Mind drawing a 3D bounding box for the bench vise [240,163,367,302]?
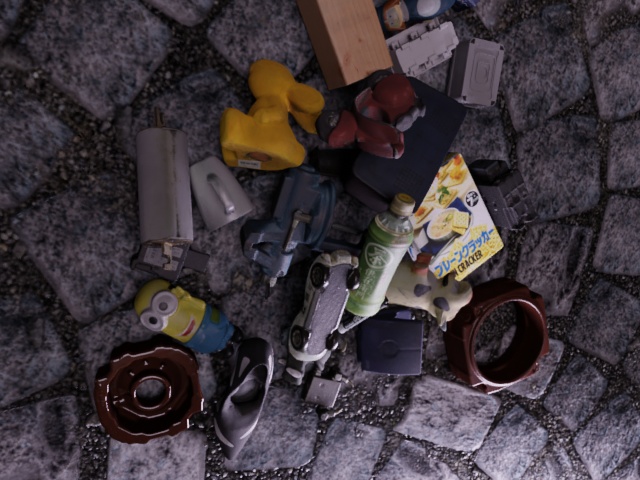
[{"bbox_3d":[-0.004,-0.006,0.901,0.240,0.129,0.223,14,98,-18],"label":"bench vise"}]

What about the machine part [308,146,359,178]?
[{"bbox_3d":[0.047,-0.129,0.935,0.139,0.039,0.084,5,96,-21],"label":"machine part"}]

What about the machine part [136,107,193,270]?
[{"bbox_3d":[-0.231,-0.076,0.797,0.079,0.079,0.243,-4,82,-20],"label":"machine part"}]

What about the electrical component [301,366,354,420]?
[{"bbox_3d":[0.012,0.278,0.997,0.078,0.045,0.102,25,91,-24],"label":"electrical component"}]

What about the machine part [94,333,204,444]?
[{"bbox_3d":[-0.278,0.243,0.878,0.179,0.056,0.179,-4,103,-19],"label":"machine part"}]

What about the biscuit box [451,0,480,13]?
[{"bbox_3d":[0.195,-0.476,0.912,0.202,0.063,0.059,30,90,-22],"label":"biscuit box"}]

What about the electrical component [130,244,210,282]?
[{"bbox_3d":[-0.235,0.026,0.858,0.119,0.048,0.074,23,92,-21],"label":"electrical component"}]

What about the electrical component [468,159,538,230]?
[{"bbox_3d":[0.329,-0.089,1.007,0.058,0.115,0.134,-37,110,-15],"label":"electrical component"}]

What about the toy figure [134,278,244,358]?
[{"bbox_3d":[-0.214,0.129,0.868,0.180,0.089,0.082,33,73,-31],"label":"toy figure"}]

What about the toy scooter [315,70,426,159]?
[{"bbox_3d":[0.096,-0.180,0.806,0.184,0.135,0.075,-40,149,-25],"label":"toy scooter"}]

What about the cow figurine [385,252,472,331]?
[{"bbox_3d":[0.172,0.089,0.963,0.195,0.085,0.127,3,117,16],"label":"cow figurine"}]

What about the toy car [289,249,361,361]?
[{"bbox_3d":[0.005,0.106,0.865,0.073,0.056,0.201,6,111,-31],"label":"toy car"}]

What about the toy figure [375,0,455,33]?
[{"bbox_3d":[0.146,-0.387,0.899,0.154,0.058,0.064,-22,95,2],"label":"toy figure"}]

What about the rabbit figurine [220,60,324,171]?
[{"bbox_3d":[-0.073,-0.202,0.831,0.162,0.121,0.173,2,72,4],"label":"rabbit figurine"}]

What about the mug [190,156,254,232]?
[{"bbox_3d":[-0.163,-0.076,0.838,0.081,0.109,0.107,-30,96,-6],"label":"mug"}]

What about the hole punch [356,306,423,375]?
[{"bbox_3d":[0.131,0.191,1.004,0.116,0.092,0.142,-4,105,-16],"label":"hole punch"}]

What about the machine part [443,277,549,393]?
[{"bbox_3d":[0.358,0.191,1.087,0.201,0.087,0.200,-17,106,-15],"label":"machine part"}]

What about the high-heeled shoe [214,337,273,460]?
[{"bbox_3d":[-0.121,0.276,0.894,0.086,0.145,0.248,4,97,-20],"label":"high-heeled shoe"}]

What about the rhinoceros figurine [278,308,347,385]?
[{"bbox_3d":[-0.012,0.164,0.952,0.112,0.073,0.190,17,94,-24],"label":"rhinoceros figurine"}]

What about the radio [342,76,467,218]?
[{"bbox_3d":[0.141,-0.153,0.905,0.131,0.073,0.229,31,71,-4],"label":"radio"}]
